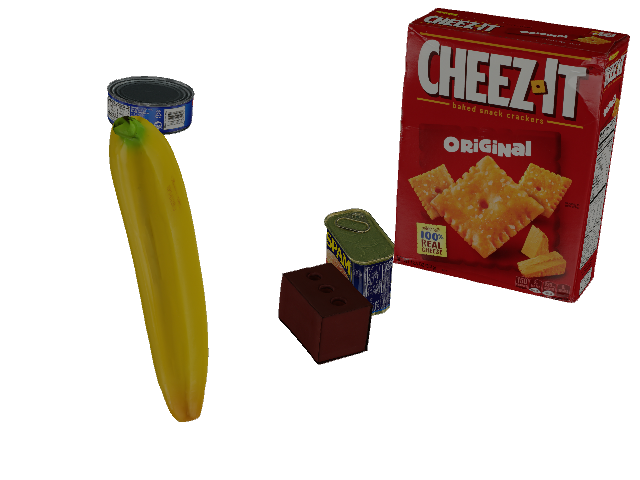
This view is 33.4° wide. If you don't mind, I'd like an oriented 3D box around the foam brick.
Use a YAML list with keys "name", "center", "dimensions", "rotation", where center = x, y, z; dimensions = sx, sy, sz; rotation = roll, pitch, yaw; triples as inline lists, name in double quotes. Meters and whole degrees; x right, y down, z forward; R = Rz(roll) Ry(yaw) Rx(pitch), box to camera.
- name: "foam brick"
  center: [0.004, 0.063, 0.944]
  dimensions: [0.052, 0.051, 0.078]
  rotation: [-13, 35, -27]

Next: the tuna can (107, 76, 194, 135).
- name: "tuna can"
  center: [-0.170, -0.135, 1.066]
  dimensions: [0.086, 0.034, 0.086]
  rotation: [5, 26, -3]

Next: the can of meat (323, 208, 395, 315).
- name: "can of meat"
  center: [0.043, 0.026, 1.225]
  dimensions: [0.057, 0.084, 0.102]
  rotation: [-13, 38, -18]

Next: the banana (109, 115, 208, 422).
- name: "banana"
  center: [-0.092, 0.008, 0.599]
  dimensions: [0.037, 0.198, 0.069]
  rotation: [-3, 31, 10]

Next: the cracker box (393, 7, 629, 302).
- name: "cracker box"
  center: [0.149, -0.069, 0.873]
  dimensions: [0.164, 0.214, 0.072]
  rotation: [14, 28, 24]
